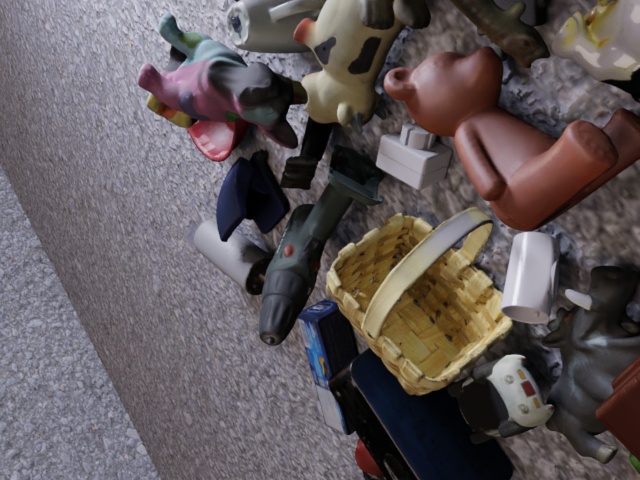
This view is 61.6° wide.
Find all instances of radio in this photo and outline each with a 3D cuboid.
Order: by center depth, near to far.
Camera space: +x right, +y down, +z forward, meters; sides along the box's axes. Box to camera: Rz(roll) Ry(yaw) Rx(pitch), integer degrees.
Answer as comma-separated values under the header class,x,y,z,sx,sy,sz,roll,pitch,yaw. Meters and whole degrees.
class,x,y,z,sx,sy,sz,roll,pitch,yaw
radio,0.122,0.233,0.682,0.230,0.131,0.073,54,141,16

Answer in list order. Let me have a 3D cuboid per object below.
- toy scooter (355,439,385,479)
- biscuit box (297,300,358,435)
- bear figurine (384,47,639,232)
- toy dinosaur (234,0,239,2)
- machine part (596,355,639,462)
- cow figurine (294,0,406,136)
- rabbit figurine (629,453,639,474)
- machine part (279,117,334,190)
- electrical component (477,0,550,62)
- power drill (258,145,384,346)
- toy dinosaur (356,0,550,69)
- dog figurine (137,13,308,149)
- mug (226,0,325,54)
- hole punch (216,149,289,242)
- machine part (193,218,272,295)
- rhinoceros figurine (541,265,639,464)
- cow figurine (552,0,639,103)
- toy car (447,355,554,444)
class,x,y,z,sx,sy,sz,roll,pitch,yaw
toy scooter,0.110,0.292,0.780,0.184,0.075,0.135,-16,96,51
biscuit box,0.024,0.198,0.846,0.059,0.063,0.202,2,110,52
bear figurine,0.159,-0.109,0.464,0.196,0.120,0.132,60,141,17
toy dinosaur,-0.122,-0.480,0.622,0.192,0.131,0.404,23,123,28
machine part,0.278,0.055,0.325,0.087,0.201,0.201,45,140,30
cow figurine,0.040,-0.203,0.578,0.127,0.085,0.195,45,135,8
rabbit figurine,0.359,0.231,0.424,0.170,0.121,0.159,41,133,4
machine part,-0.011,-0.115,0.672,0.039,0.139,0.084,24,133,-4
electrical component,0.169,-0.206,0.472,0.063,0.021,0.093,13,118,47
power drill,-0.001,-0.002,0.673,0.086,0.232,0.207,23,125,-7
toy dinosaur,0.041,-0.333,0.405,0.471,0.105,0.198,53,134,0
dog figurine,-0.119,-0.190,0.716,0.219,0.108,0.191,23,169,-1
mug,-0.050,-0.264,0.649,0.110,0.107,0.080,12,119,51
hole punch,-0.127,-0.066,0.875,0.116,0.092,0.142,63,148,12
machine part,-0.152,0.027,0.964,0.243,0.079,0.079,34,133,38
rhinoceros figurine,0.262,0.113,0.497,0.112,0.073,0.190,39,139,48
cow figurine,0.245,-0.174,0.354,0.098,0.068,0.167,47,143,16
toy car,0.191,0.176,0.586,0.201,0.056,0.073,87,161,-67
